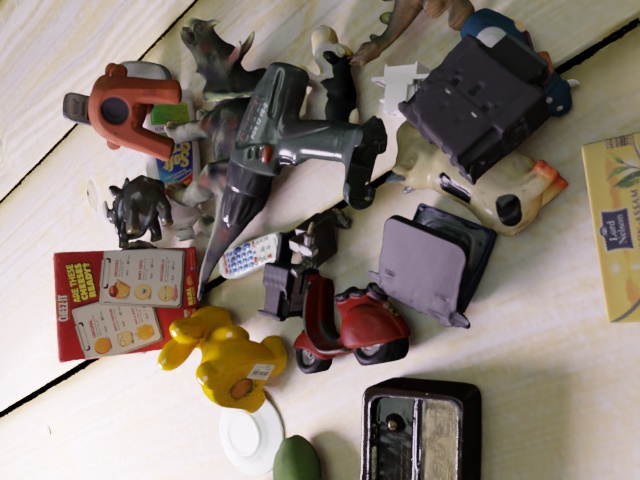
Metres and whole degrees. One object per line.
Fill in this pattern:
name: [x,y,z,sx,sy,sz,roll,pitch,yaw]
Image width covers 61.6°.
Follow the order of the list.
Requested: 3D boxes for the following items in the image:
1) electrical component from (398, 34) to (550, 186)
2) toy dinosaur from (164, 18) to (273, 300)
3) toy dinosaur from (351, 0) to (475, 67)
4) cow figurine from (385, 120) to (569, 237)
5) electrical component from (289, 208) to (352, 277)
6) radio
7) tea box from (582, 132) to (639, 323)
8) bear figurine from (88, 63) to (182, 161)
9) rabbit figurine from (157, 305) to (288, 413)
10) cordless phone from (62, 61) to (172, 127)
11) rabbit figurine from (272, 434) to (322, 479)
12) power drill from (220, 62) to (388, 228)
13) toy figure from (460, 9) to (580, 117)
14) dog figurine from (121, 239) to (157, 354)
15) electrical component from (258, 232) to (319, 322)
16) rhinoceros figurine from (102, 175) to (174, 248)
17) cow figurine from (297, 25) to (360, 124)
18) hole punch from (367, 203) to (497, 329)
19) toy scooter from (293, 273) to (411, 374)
electrical component: [0.167,-0.144,0.560,0.134,0.058,0.115,-45,63,11]
toy dinosaur: [-0.131,-0.119,0.816,0.192,0.131,0.404,-10,88,35]
toy dinosaur: [0.166,-0.418,0.633,0.199,0.105,0.471,44,107,32]
cow figurine: [0.165,-0.079,0.624,0.195,0.085,0.127,44,105,28]
electrical component: [-0.001,-0.002,0.728,0.045,0.102,0.078,9,117,37]
radio: [0.117,0.282,0.636,0.131,0.073,0.229,1,87,34]
tea box: [0.305,-0.010,0.512,0.068,0.098,0.169,-9,84,35]
bear figurine: [-0.282,-0.198,0.809,0.196,0.132,0.120,-130,50,-67]
rabbit figurine: [-0.157,0.165,0.804,0.173,0.162,0.121,53,126,46]
cordless phone: [-0.353,-0.248,0.931,0.089,0.184,0.146,3,89,40]
rabbit figurine: [-0.054,0.356,0.728,0.159,0.121,0.170,30,90,38]
power drill: [-0.025,-0.101,0.694,0.208,0.086,0.231,21,101,34]
toy figure: [0.222,-0.197,0.608,0.154,0.058,0.064,56,155,22]
dog figurine: [-0.356,0.106,0.975,0.172,0.121,0.190,-13,65,31]
electrical component: [-0.041,0.052,0.763,0.048,0.074,0.119,14,92,35]
rhinoceros figurine: [-0.296,-0.047,0.849,0.190,0.073,0.112,-19,89,58]
cow figurine: [0.016,-0.209,0.742,0.098,0.068,0.167,15,99,29]
hole punch: [0.137,0.024,0.643,0.142,0.092,0.115,25,124,29]
toy scooter: [0.031,0.101,0.710,0.184,0.075,0.135,-18,76,37]
